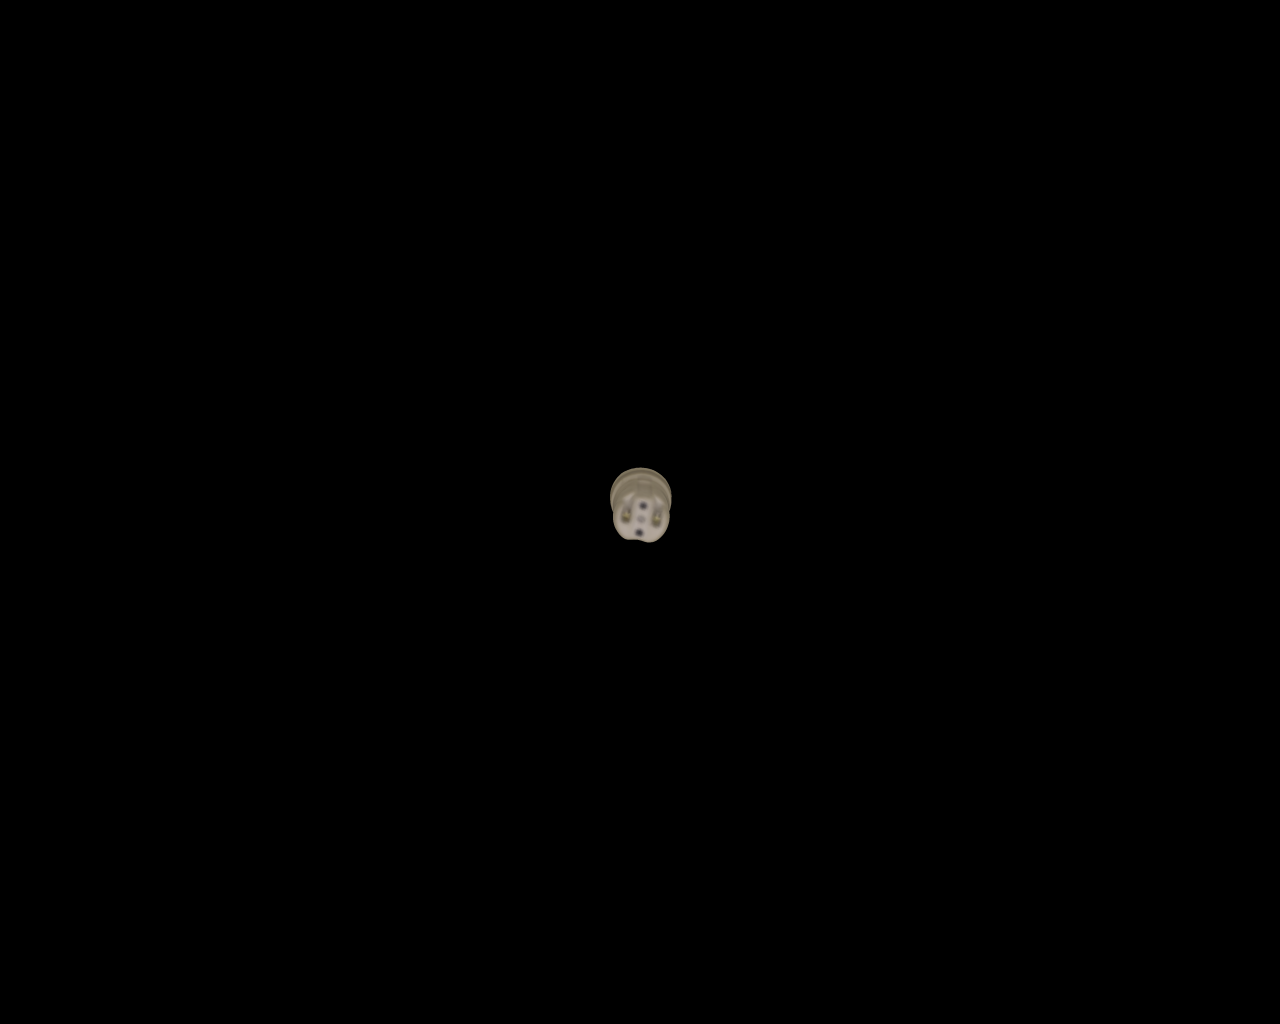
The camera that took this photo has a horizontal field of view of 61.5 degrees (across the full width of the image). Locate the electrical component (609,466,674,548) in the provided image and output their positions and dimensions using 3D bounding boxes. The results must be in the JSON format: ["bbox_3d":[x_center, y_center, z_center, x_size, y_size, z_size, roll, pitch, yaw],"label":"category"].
[{"bbox_3d":[0.001,-0.003,0.650,0.040,0.040,0.046,0,20,0],"label":"electrical component"}]
